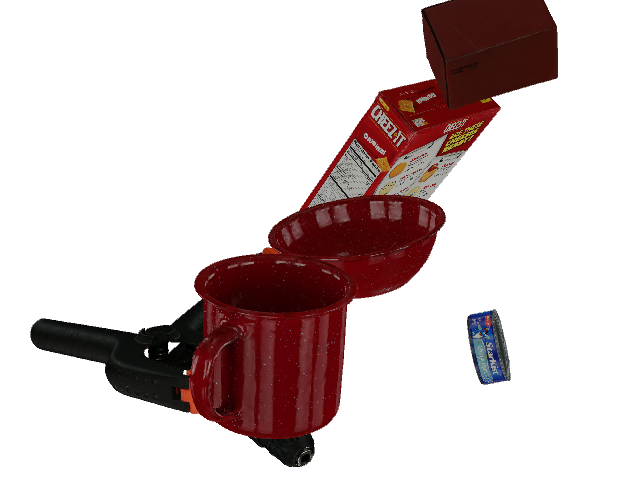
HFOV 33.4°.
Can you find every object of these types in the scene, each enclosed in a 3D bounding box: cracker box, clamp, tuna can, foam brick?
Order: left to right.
[{"bbox_3d":[-0.119,0.084,0.837,0.164,0.036,0.210,-10,16,-30],"label":"clamp"},{"bbox_3d":[0.083,-0.087,1.213,0.163,0.072,0.214,-21,-25,-45],"label":"cracker box"},{"bbox_3d":[0.199,0.126,1.259,0.034,0.086,0.086,-12,-3,14],"label":"tuna can"},{"bbox_3d":[0.113,-0.131,0.712,0.078,0.051,0.053,-16,-34,0],"label":"foam brick"}]

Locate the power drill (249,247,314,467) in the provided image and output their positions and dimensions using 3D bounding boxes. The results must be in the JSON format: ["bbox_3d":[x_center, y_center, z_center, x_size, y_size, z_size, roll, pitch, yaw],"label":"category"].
[{"bbox_3d":[-0.041,0.115,1.097,0.057,0.188,0.185,13,16,-44],"label":"power drill"}]

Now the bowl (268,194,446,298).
[{"bbox_3d":[0.036,0.010,0.969,0.162,0.055,0.162,-8,20,3],"label":"bowl"}]

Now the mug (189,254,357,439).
[{"bbox_3d":[-0.033,0.065,0.611,0.093,0.081,0.117,14,23,28],"label":"mug"}]
